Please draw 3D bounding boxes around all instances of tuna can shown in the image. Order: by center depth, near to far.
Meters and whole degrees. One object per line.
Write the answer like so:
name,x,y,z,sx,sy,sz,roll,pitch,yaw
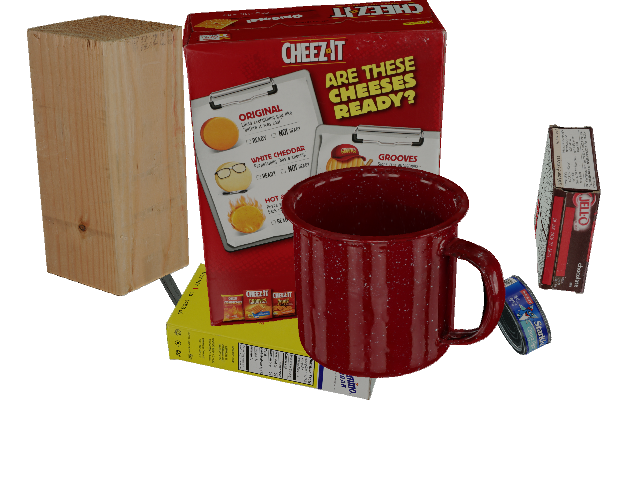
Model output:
tuna can,0.221,0.084,1.194,0.033,0.086,0.086,-26,3,-6

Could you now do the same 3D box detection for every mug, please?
mug,0.038,0.018,0.538,0.117,0.081,0.093,13,29,29

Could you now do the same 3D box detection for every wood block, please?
wood block,-0.172,-0.072,0.877,0.091,0.206,0.090,15,25,31

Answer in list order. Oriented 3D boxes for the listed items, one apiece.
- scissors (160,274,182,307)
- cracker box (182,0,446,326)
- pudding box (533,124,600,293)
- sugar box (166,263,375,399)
scissors,-0.178,0.012,1.204,0.016,0.201,0.096,-27,19,36
cracker box,-0.003,-0.050,0.732,0.164,0.214,0.072,-4,31,-4
pudding box,0.191,-0.027,0.829,0.039,0.090,0.113,5,32,5
sugar box,-0.033,0.074,0.907,0.176,0.048,0.093,8,36,11
